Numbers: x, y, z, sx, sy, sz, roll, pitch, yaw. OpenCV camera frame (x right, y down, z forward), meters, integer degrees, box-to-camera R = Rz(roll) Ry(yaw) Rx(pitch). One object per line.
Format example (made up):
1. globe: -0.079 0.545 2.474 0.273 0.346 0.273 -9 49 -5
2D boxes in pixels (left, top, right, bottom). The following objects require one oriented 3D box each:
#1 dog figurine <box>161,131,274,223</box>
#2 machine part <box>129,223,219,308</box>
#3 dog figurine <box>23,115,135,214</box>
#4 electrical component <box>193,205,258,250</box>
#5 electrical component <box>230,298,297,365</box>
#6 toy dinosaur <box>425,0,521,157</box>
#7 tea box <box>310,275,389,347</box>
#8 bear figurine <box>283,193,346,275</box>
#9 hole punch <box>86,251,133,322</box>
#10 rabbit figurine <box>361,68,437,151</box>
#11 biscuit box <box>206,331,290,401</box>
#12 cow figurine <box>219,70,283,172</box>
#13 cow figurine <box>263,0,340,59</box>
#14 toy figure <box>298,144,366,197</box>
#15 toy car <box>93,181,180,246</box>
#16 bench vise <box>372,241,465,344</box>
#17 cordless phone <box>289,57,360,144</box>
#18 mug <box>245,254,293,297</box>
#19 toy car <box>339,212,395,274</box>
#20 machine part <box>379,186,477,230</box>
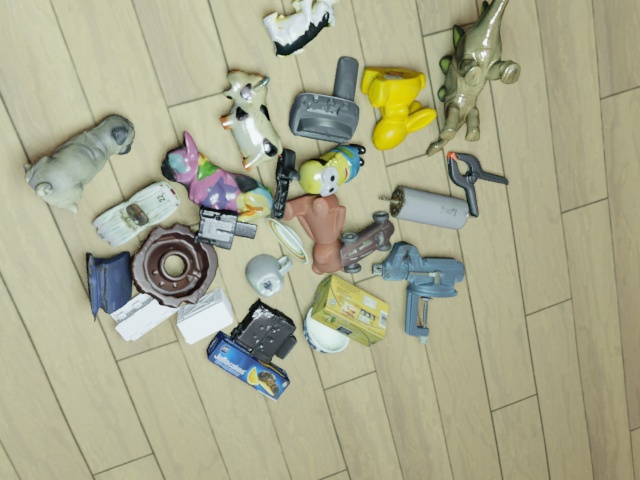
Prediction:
1. dog figurine: -0.213 -0.128 1.104 0.192 0.108 0.219 -22 106 -7
2. machine part: -0.305 0.055 1.123 0.179 0.056 0.179 5 79 -28
3. dog figurine: -0.441 -0.158 1.010 0.190 0.172 0.121 -40 121 6
4. electrical component: -0.184 -0.020 1.054 0.119 0.048 0.074 15 103 -12
5. electrical component: -0.121 0.216 1.241 0.134 0.058 0.115 35 96 -19
6. toy dinosaur: 0.318 -0.369 1.101 0.105 0.199 0.470 8 134 -16
7. tea box: 0.071 0.165 1.246 0.169 0.098 0.068 30 139 -17
8. bear figurine: 0.000 -0.005 1.180 0.120 0.132 0.195 -1 103 26
9. hole punch: -0.432 0.086 1.104 0.092 0.116 0.142 -1 105 -22
10. rabbit figurine: 0.162 -0.280 1.168 0.162 0.122 0.173 -6 120 -22
11. biscuit box: -0.166 0.292 1.246 0.202 0.063 0.059 36 92 -20
12. cow figurine: -0.138 -0.253 1.101 0.127 0.085 0.194 -25 106 0
13. cow figurine: -0.026 -0.437 1.088 0.167 0.068 0.098 -25 114 -3
14. toy figure: 0.027 -0.150 1.138 0.180 0.089 0.082 -42 123 -45
15. toy car: -0.373 -0.051 1.086 0.202 0.056 0.073 -27 111 17
16. bench vise: 0.229 0.127 1.271 0.224 0.129 0.240 0 97 -15
17. cordless phone: 0.016 -0.304 1.138 0.146 0.089 0.184 7 91 -15
18. mug: -0.107 0.079 1.182 0.109 0.107 0.080 -26 110 -4
19. toy car: 0.108 0.005 1.192 0.202 0.053 0.089 -31 125 -49
20. machine part: 0.253 -0.073 1.245 0.243 0.079 0.079 11 101 -15
